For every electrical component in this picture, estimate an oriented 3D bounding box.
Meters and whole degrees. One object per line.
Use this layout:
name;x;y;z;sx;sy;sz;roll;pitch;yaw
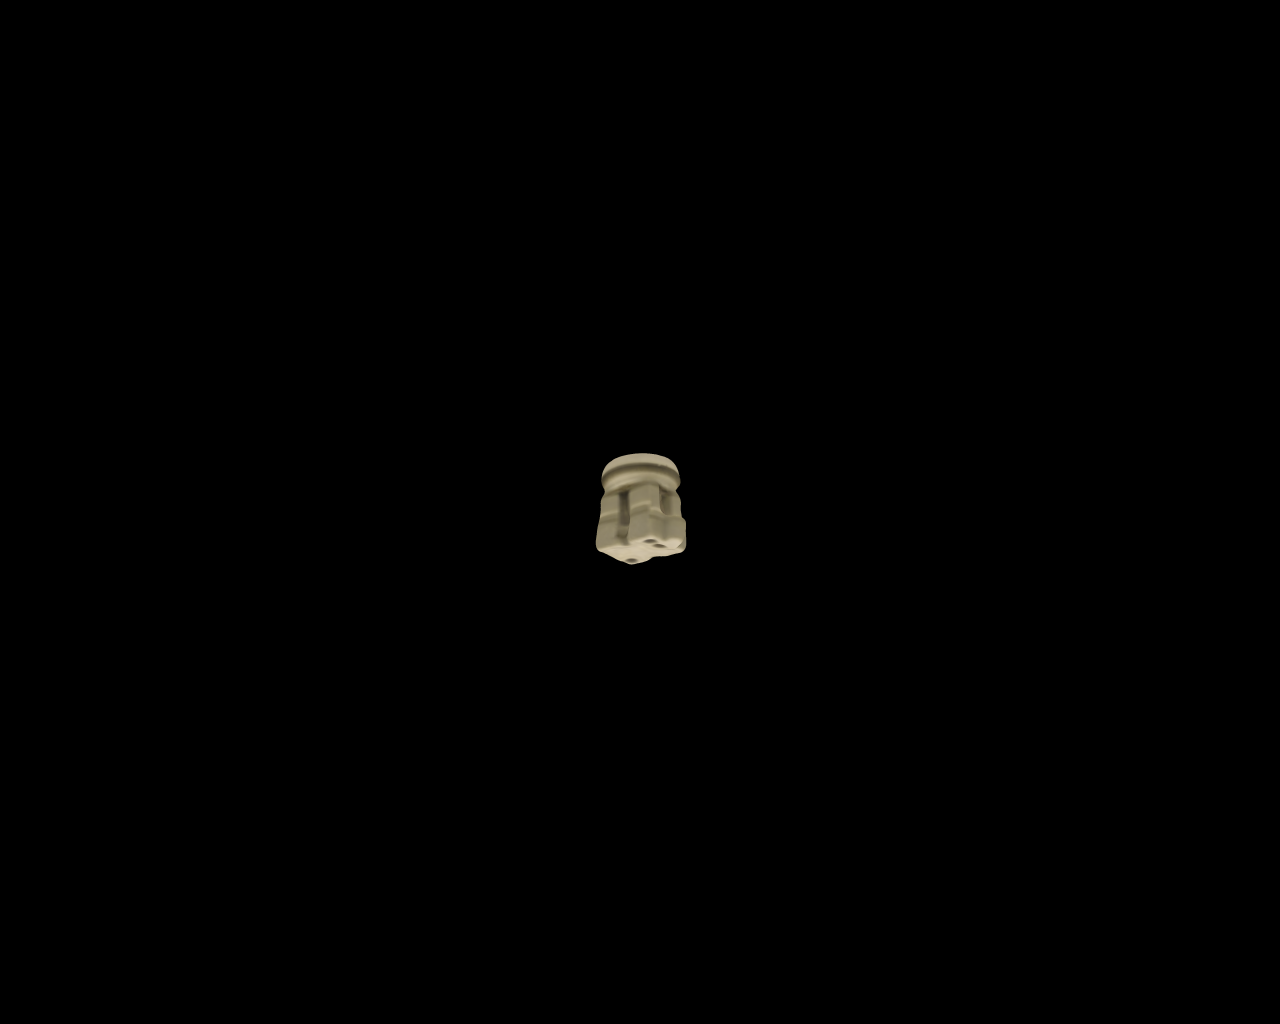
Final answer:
electrical component;0.001;-0.003;0.650;0.066;0.055;0.048;-16;-27;34
